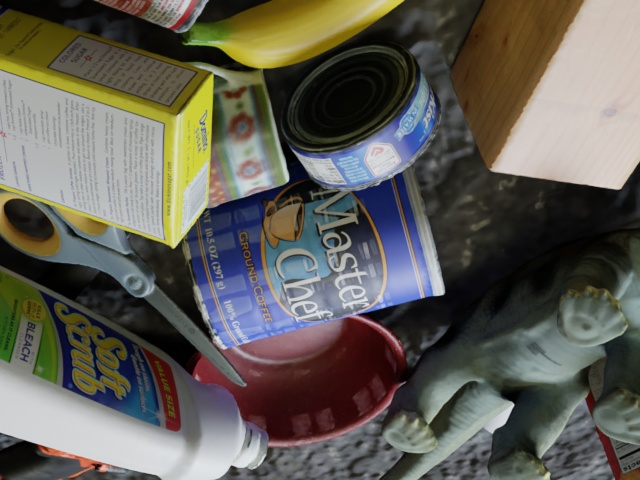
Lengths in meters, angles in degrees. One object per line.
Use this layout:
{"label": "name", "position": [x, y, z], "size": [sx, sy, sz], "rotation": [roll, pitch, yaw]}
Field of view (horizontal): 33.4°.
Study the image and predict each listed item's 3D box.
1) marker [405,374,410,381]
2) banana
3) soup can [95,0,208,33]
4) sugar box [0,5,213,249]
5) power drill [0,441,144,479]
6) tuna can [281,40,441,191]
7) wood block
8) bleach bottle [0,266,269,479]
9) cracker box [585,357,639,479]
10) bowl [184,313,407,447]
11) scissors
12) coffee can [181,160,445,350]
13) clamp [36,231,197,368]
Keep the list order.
{"label": "marker", "position": [0.070, 0.115, 0.848], "size": [0.121, 0.020, 0.020], "rotation": [12, 132, -23]}
{"label": "banana", "position": [0.025, -0.140, 0.545], "size": [0.198, 0.037, 0.069], "rotation": [-32, 166, 14]}
{"label": "soup can", "position": [-0.101, -0.147, 0.503], "size": [0.102, 0.068, 0.069], "rotation": [17, 130, -26]}
{"label": "sugar box", "position": [-0.143, -0.066, 0.544], "size": [0.176, 0.048, 0.093], "rotation": [21, 136, 11]}
{"label": "power drill", "position": [-0.191, 0.174, 0.819], "size": [0.188, 0.057, 0.184], "rotation": [-30, 148, 21]}
{"label": "tuna can", "position": [0.022, -0.070, 0.594], "size": [0.086, 0.086, 0.033], "rotation": [-24, 133, 14]}
{"label": "wood block", "position": [0.155, -0.134, 0.551], "size": [0.090, 0.090, 0.206], "rotation": [7, 134, -19]}
{"label": "bleach bottle", "position": [-0.143, 0.088, 0.673], "size": [0.250, 0.102, 0.068], "rotation": [26, 126, -28]}
{"label": "cracker box", "position": [0.266, 0.152, 0.783], "size": [0.072, 0.214, 0.164], "rotation": [-33, 132, 21]}
{"label": "bowl", "position": [-0.021, 0.082, 0.768], "size": [0.162, 0.055, 0.162], "rotation": [-6, 137, -5]}
{"label": "scissors", "position": [-0.132, 0.024, 0.660], "size": [0.096, 0.016, 0.201], "rotation": [-19, 113, 24]}
{"label": "coffee can", "position": [-0.004, 0.001, 0.651], "size": [0.140, 0.103, 0.103], "rotation": [-15, 137, 5]}
{"label": "clamp", "position": [-0.195, 0.056, 0.720], "size": [0.210, 0.036, 0.164], "rotation": [-11, 135, -4]}
